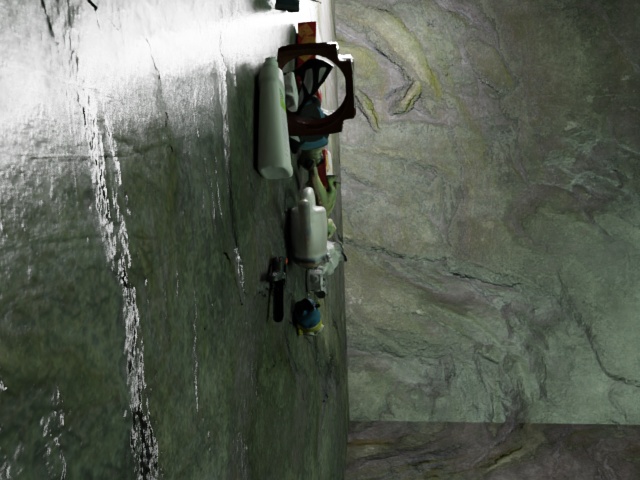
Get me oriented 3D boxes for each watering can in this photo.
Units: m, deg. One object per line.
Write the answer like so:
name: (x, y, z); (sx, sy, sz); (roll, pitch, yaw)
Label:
watering can: (-0.034, -0.028, 1.395); (0.350, 0.104, 0.223); (-69, 157, -81)

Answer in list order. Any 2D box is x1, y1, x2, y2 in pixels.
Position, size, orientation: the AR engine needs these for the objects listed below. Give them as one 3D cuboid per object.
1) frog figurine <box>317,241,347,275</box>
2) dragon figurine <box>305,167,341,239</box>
frog figurine: (0.021, 0.083, 2.043); (0.162, 0.124, 0.134); (-44, 155, -30)
dragon figurine: (0.005, -0.086, 1.715); (0.408, 0.122, 0.244); (30, 59, -78)
